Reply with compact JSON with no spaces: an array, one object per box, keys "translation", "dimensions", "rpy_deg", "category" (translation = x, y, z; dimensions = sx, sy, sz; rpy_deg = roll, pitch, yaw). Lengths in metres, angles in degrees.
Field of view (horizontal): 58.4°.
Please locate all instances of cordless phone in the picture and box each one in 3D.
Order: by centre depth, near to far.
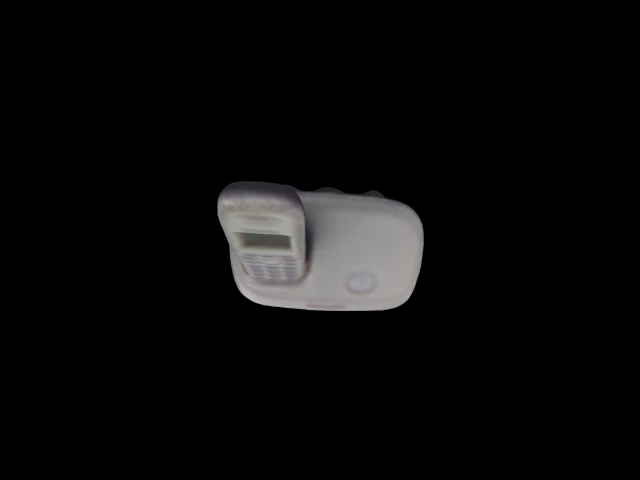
[{"translation":[0.004,0.001,0.400],"dimensions":[0.147,0.185,0.094],"rpy_deg":[0,82,0],"category":"cordless phone"}]
